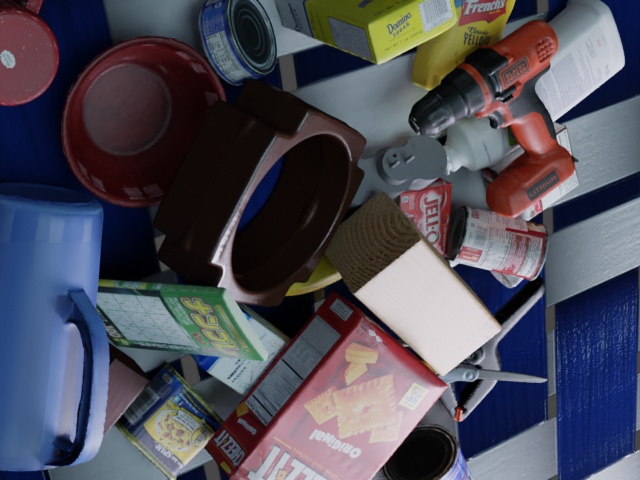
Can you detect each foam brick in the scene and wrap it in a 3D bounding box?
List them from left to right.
[{"bbox_3d":[-0.221,0.149,1.073,0.078,0.053,0.051,-50,127,-3],"label":"foam brick"}]

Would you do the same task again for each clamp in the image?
[{"bbox_3d":[0.191,0.129,1.310,0.164,0.036,0.210,-5,118,-5],"label":"clamp"}]

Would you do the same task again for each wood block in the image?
[{"bbox_3d":[0.101,0.050,1.153,0.091,0.090,0.205,-40,135,6],"label":"wood block"}]

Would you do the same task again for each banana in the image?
[{"bbox_3d":[0.005,0.015,1.169,0.197,0.037,0.069,-36,100,-17],"label":"banana"}]

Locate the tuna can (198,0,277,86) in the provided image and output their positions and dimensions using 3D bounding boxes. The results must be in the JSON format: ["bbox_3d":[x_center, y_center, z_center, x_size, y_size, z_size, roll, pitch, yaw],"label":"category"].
[{"bbox_3d":[-0.075,-0.190,0.996,0.086,0.034,0.086,35,49,-52],"label":"tuna can"}]

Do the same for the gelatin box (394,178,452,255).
[{"bbox_3d":[0.112,-0.022,1.220,0.073,0.030,0.089,-11,116,-28],"label":"gelatin box"}]

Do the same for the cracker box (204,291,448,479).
[{"bbox_3d":[0.011,0.186,1.122,0.213,0.072,0.164,-51,127,-2],"label":"cracker box"}]

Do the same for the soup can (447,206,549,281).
[{"bbox_3d":[0.206,0.003,1.243,0.102,0.068,0.068,13,105,-7],"label":"soup can"}]

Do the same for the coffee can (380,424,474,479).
[{"bbox_3d":[0.146,0.316,1.345,0.102,0.103,0.140,-36,125,-14],"label":"coffee can"}]

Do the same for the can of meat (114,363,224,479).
[{"bbox_3d":[-0.159,0.193,1.129,0.084,0.058,0.102,-44,127,-11],"label":"can of meat"}]

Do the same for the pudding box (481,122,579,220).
[{"bbox_3d":[0.253,-0.078,1.278,0.113,0.039,0.090,-34,125,-17],"label":"pudding box"}]

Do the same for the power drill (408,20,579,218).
[{"bbox_3d":[0.192,-0.116,1.138,0.184,0.057,0.187,-34,128,-11],"label":"power drill"}]

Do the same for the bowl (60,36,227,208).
[{"bbox_3d":[-0.169,-0.114,0.988,0.161,0.055,0.162,-13,117,-27],"label":"bowl"}]

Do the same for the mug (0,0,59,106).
[{"bbox_3d":[-0.261,-0.170,0.889,0.093,0.082,0.117,30,93,-37],"label":"mug"}]

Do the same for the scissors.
[{"bbox_3d":[0.166,0.175,1.301,0.201,0.016,0.096,19,116,-10],"label":"scissors"}]

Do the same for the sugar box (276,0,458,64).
[{"bbox_3d":[0.038,-0.218,0.995,0.093,0.176,0.048,-30,125,-19],"label":"sugar box"}]

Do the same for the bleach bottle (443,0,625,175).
[{"bbox_3d":[0.229,-0.166,1.211,0.250,0.068,0.102,-38,126,-10],"label":"bleach bottle"}]

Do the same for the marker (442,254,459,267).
[{"bbox_3d":[0.201,0.001,1.293,0.121,0.020,0.020,-26,122,-20],"label":"marker"}]

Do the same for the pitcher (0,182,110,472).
[{"bbox_3d":[-0.255,0.078,0.956,0.149,0.145,0.243,8,100,-9],"label":"pitcher"}]

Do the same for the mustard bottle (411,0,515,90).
[{"bbox_3d":[0.161,-0.251,1.132,0.096,0.058,0.192,3,109,-27],"label":"mustard bottle"}]
